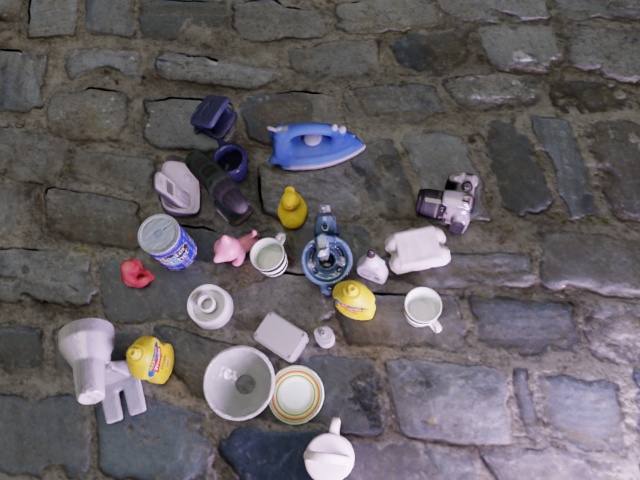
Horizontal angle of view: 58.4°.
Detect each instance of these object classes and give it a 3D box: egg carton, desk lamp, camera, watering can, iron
[{"bbox_3d":[0.236,0.024,1.391,0.150,0.069,0.107,-12,70,1],"label":"egg carton"},{"bbox_3d":[-0.489,0.295,1.287,0.118,0.214,0.203,-21,70,-2],"label":"desk lamp"},{"bbox_3d":[0.311,-0.104,1.412,0.136,0.101,0.143,12,72,10],"label":"camera"},{"bbox_3d":[0.019,0.462,1.189,0.101,0.194,0.173,-12,70,1],"label":"watering can"},{"bbox_3d":[-0.012,-0.265,1.478,0.258,0.141,0.118,-4,70,4],"label":"iron"}]

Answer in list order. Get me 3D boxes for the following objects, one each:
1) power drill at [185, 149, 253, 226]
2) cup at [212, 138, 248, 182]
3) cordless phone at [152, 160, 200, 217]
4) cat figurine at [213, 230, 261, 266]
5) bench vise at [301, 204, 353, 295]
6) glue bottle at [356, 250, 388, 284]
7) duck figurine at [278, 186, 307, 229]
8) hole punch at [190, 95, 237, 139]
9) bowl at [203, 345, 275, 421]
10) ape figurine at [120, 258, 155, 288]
[{"bbox_3d":[-0.235,-0.116,1.411,0.076,0.208,0.229,-42,72,-9],"label":"power drill"},{"bbox_3d":[-0.234,-0.203,1.503,0.092,0.095,0.117,-27,70,-4],"label":"cup"},{"bbox_3d":[-0.373,-0.149,1.448,0.094,0.185,0.147,-10,70,2],"label":"cordless phone"},{"bbox_3d":[-0.206,0.014,1.411,0.128,0.118,0.067,-28,70,-5],"label":"cat figurine"},{"bbox_3d":[0.001,0.009,1.338,0.121,0.220,0.207,-21,70,-2],"label":"bench vise"},{"bbox_3d":[0.121,0.055,1.335,0.078,0.173,0.037,23,74,13],"label":"glue bottle"},{"bbox_3d":[-0.074,-0.085,1.450,0.077,0.086,0.104,-4,70,4],"label":"duck figurine"},{"bbox_3d":[-0.297,-0.342,1.560,0.101,0.091,0.109,24,75,13],"label":"hole punch"},{"bbox_3d":[-0.179,0.331,1.318,0.167,0.075,0.167,-2,70,5],"label":"bowl"},{"bbox_3d":[-0.466,0.078,1.426,0.076,0.092,0.078,-15,70,0],"label":"ape figurine"}]
